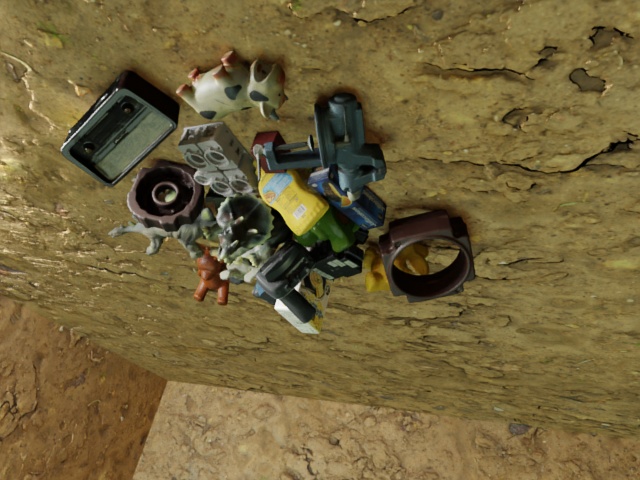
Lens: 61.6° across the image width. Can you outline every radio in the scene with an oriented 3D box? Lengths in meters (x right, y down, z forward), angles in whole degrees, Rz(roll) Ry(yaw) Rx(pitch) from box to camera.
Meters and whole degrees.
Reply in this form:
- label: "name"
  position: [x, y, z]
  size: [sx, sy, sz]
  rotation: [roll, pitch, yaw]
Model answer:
- label: "radio"
  position: [-0.403, -0.220, 1.082]
  size: [0.229, 0.073, 0.131]
  rotation: [-35, 128, 23]

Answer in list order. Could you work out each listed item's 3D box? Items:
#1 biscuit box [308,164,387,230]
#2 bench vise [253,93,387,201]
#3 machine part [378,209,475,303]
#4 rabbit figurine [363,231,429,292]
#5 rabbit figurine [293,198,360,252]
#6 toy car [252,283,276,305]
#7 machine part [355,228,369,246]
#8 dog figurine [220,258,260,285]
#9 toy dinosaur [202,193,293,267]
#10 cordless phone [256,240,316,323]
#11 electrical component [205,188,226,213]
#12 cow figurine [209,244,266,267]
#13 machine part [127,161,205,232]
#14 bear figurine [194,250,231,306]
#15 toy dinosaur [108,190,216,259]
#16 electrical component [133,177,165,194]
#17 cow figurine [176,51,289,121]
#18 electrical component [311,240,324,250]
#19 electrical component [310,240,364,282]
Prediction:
- label: "biscuit box"
  position: [0.065, -0.098, 1.182]
  size: [0.063, 0.059, 0.202]
  rotation: [-14, 141, 42]
- label: "bench vise"
  position: [-0.001, -0.163, 1.011]
  size: [0.241, 0.129, 0.223]
  rotation: [-7, 141, 4]
- label: "machine part"
  position: [0.245, 0.042, 1.229]
  size: [0.202, 0.087, 0.200]
  rotation: [-12, 126, 11]
- label: "rabbit figurine"
  position: [0.193, 0.048, 1.341]
  size: [0.162, 0.122, 0.173]
  rotation: [10, 133, 3]
- label: "rabbit figurine"
  position: [-0.009, -0.035, 1.264]
  size: [0.159, 0.121, 0.170]
  rotation: [41, 138, -25]
- label: "toy car"
  position: [-0.132, 0.126, 1.638]
  size: [0.109, 0.103, 0.161]
  rotation: [27, 139, -27]
- label: "machine part"
  position: [0.075, 0.002, 1.386]
  size: [0.084, 0.039, 0.138]
  rotation: [14, 151, -10]
- label: "dog figurine"
  position: [-0.207, 0.078, 1.620]
  size: [0.172, 0.121, 0.190]
  rotation: [6, 169, 9]
- label: "toy dinosaur"
  position: [-0.137, -0.026, 1.320]
  size: [0.192, 0.131, 0.404]
  rotation: [-31, 168, 28]
- label: "cordless phone"
  position: [-0.053, 0.106, 1.336]
  size: [0.184, 0.146, 0.089]
  rotation: [47, 167, -13]
- label: "electrical component"
  position: [-0.226, -0.102, 1.313]
  size: [0.102, 0.045, 0.078]
  rotation: [-1, 143, 6]
- label: "cow figurine"
  position: [-0.224, 0.019, 1.498]
  size: [0.167, 0.098, 0.068]
  rotation: [11, 174, 9]
- label: "machine part"
  position: [-0.359, -0.102, 1.266]
  size: [0.179, 0.179, 0.056]
  rotation: [12, 155, 4]
- label: "bear figurine"
  position: [-0.345, 0.116, 1.704]
  size: [0.120, 0.132, 0.195]
  rotation: [11, 158, 2]
- label: "toy dinosaur"
  position: [-0.362, -0.042, 1.445]
  size: [0.472, 0.105, 0.198]
  rotation: [-4, 144, 11]
- label: "electrical component"
  position: [-0.428, -0.144, 1.374]
  size: [0.094, 0.021, 0.063]
  rotation: [3, 149, 23]
- label: "cow figurine"
  position: [-0.144, -0.263, 0.956]
  size: [0.195, 0.085, 0.127]
  rotation: [-10, 137, 34]
- label: "electrical component"
  position: [-0.003, -0.004, 1.399]
  size: [0.075, 0.048, 0.119]
  rotation: [6, 151, 16]
- label: "electrical component"
  position: [0.045, 0.050, 1.374]
  size: [0.134, 0.058, 0.114]
  rotation: [-22, 142, 38]
